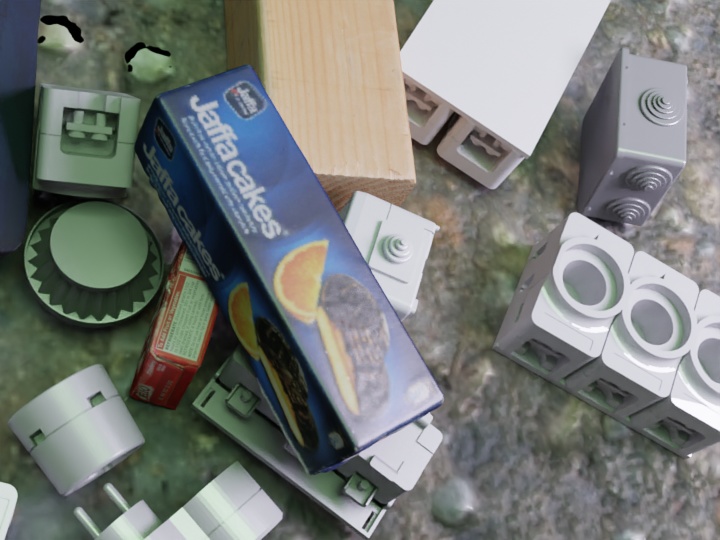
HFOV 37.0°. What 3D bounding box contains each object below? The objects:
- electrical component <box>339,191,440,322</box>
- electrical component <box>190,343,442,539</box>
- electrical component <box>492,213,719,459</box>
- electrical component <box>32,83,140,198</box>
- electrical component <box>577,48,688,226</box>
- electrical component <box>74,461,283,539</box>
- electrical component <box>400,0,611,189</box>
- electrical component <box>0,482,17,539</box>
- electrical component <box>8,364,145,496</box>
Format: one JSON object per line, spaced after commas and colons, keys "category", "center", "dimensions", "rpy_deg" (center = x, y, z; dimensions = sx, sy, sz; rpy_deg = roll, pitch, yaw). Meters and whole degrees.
{"category": "electrical component", "center": [0.000, 0.000, 0.623], "dimensions": [0.061, 0.096, 0.061], "rpy_deg": [23, 61, -9]}
{"category": "electrical component", "center": [-0.020, 0.079, 0.598], "dimensions": [0.121, 0.063, 0.078], "rpy_deg": [37, 59, -2]}
{"category": "electrical component", "center": [0.176, 0.041, 0.691], "dimensions": [0.150, 0.061, 0.089], "rpy_deg": [30, 60, -6]}
{"category": "electrical component", "center": [-0.154, -0.072, 0.598], "dimensions": [0.050, 0.089, 0.055], "rpy_deg": [5, 100, -19]}
{"category": "electrical component", "center": [0.186, -0.088, 0.735], "dimensions": [0.048, 0.099, 0.099], "rpy_deg": [11, 62, -2]}
{"category": "electrical component", "center": [-0.112, 0.141, 0.541], "dimensions": [0.138, 0.052, 0.073], "rpy_deg": [-39, 84, -30]}
{"category": "electrical component", "center": [0.095, -0.158, 0.754], "dimensions": [0.105, 0.060, 0.186], "rpy_deg": [33, 59, -4]}
{"category": "electrical component", "center": [-0.222, 0.163, 0.483], "dimensions": [0.089, 0.061, 0.150], "rpy_deg": [18, 61, -13]}
{"category": "electrical component", "center": [-0.144, 0.083, 0.555], "dimensions": [0.055, 0.055, 0.047], "rpy_deg": [-32, 84, -30]}
